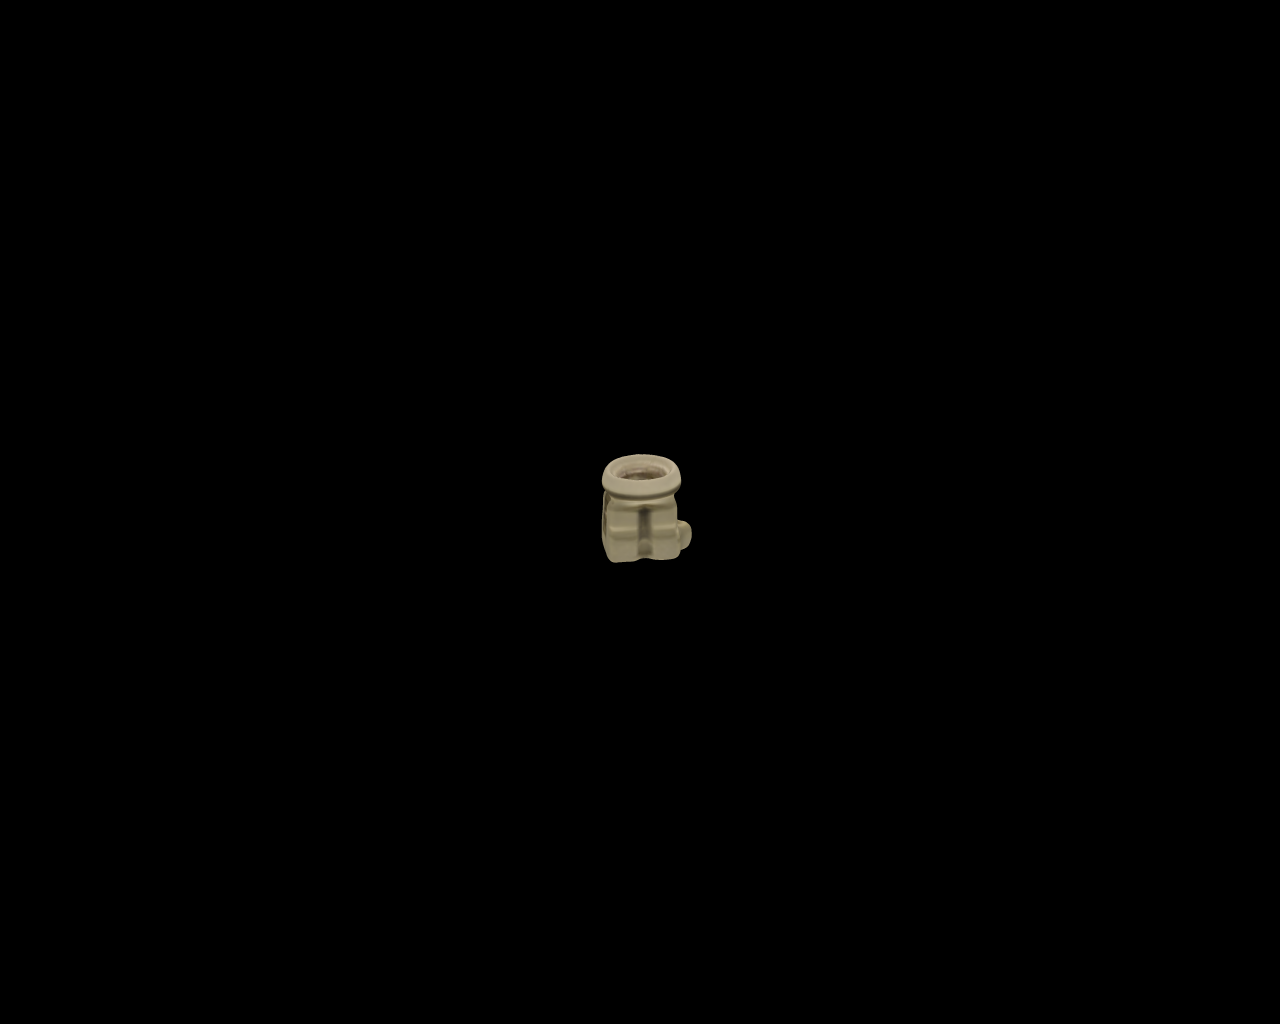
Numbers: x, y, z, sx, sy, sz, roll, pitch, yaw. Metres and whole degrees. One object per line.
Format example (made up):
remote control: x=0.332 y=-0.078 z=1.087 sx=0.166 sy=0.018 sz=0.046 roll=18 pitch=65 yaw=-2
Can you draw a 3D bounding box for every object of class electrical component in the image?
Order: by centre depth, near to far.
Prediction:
electrical component: x=0.001 y=-0.003 z=0.650 sx=0.066 sy=0.055 sz=0.048 roll=-4 pitch=24 yaw=-9
